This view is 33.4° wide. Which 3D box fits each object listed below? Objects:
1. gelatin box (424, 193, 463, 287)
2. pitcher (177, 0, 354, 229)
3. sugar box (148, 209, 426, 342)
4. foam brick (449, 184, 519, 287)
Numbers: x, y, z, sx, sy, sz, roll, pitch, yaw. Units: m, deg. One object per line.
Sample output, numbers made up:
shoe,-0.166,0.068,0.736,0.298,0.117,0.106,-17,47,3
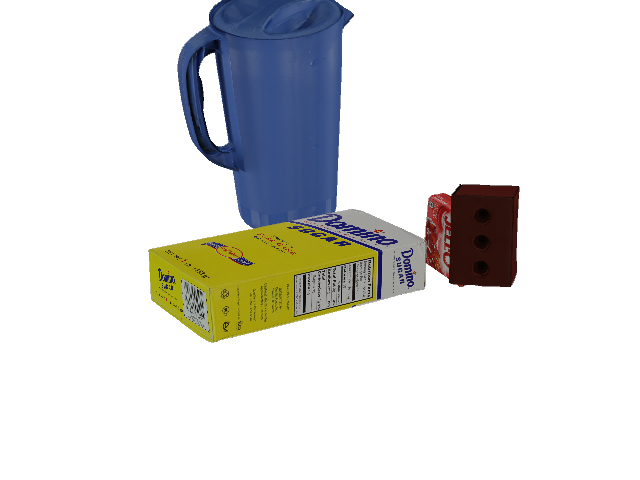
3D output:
gelatin box,0.155,-0.002,1.249,0.030,0.089,0.073,-15,33,-30
pitcher,-0.049,-0.126,1.101,0.149,0.243,0.144,8,35,14
sugar box,-0.021,0.020,0.752,0.175,0.048,0.093,-15,25,-31
foam brick,0.136,-0.005,0.886,0.053,0.078,0.051,3,15,15
